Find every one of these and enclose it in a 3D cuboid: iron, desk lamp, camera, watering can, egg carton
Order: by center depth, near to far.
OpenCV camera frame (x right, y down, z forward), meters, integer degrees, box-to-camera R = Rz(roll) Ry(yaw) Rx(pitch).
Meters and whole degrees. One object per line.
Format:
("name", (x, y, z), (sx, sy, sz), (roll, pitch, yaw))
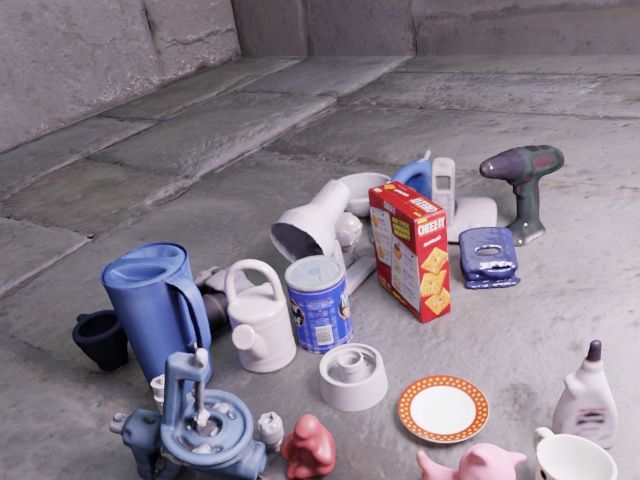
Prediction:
("watering can", (-0.102, 0.123, 0.955), (0.101, 0.194, 0.172), (-14, 29, -9))
("camera", (-0.204, 0.115, 1.095), (0.142, 0.101, 0.137), (17, 38, 38))
("desk lamp", (0.010, 0.004, 1.116), (0.117, 0.214, 0.204), (12, 35, 33))
("egg carton", (0.017, -0.016, 1.299), (0.150, 0.069, 0.107), (2, 31, 20))
("iron", (0.197, -0.105, 1.335), (0.118, 0.142, 0.259), (17, 38, 38))

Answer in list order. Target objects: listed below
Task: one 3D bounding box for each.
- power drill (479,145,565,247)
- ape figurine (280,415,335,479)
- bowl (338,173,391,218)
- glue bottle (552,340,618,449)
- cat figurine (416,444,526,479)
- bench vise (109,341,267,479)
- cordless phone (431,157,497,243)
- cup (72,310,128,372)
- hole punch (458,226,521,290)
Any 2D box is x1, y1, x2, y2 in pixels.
("power drill", (0.418, -0.099, 1.193), (0.230, 0.209, 0.075), (-26, 33, -28))
("ape figurine", (-0.014, 0.272, 0.767), (0.076, 0.092, 0.077), (-31, 36, -34))
("bowl", (0.105, -0.102, 1.426), (0.167, 0.075, 0.167), (-7, 29, 4))
("glue bottle", (0.338, 0.195, 0.723), (0.078, 0.173, 0.037), (-8, 29, 2))
("cat figurine", (0.174, 0.278, 0.677), (0.127, 0.118, 0.067), (4, 31, 22))
("bench vise", (-0.187, 0.237, 0.747), (0.207, 0.220, 0.121), (-10, 29, -2))
("cordless phone", (0.303, -0.087, 1.227), (0.147, 0.185, 0.094), (1, 30, 17))
("cup", (-0.392, 0.183, 1.030), (0.117, 0.095, 0.092), (15, 37, 36))
("hole punch", (0.325, 0.033, 1.103), (0.108, 0.091, 0.101), (-5, 29, 7))
